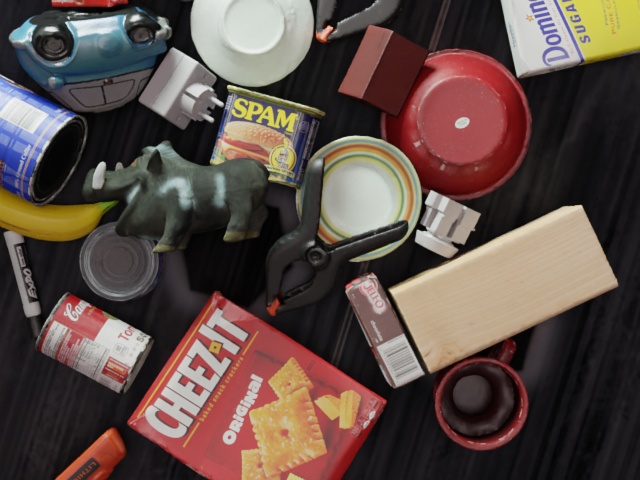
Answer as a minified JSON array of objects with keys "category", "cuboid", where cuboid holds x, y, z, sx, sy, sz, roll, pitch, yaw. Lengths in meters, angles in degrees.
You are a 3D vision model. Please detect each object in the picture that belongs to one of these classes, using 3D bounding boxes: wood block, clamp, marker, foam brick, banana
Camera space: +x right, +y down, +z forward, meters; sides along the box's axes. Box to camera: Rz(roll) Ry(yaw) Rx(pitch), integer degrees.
[{"category":"wood block","cuboid":[0.183,0.049,1.090,0.206,0.090,0.091,-25,91,1]},{"category":"clamp","cuboid":[0.060,-0.297,1.111,0.210,0.036,0.164,-44,95,3]},{"category":"clamp","cuboid":[-0.007,0.001,1.097,0.171,0.039,0.120,-43,93,12]},{"category":"marker","cuboid":[-0.310,0.049,1.125,0.020,0.020,0.121,-14,91,0]},{"category":"foam brick","cuboid":[0.066,-0.173,1.095,0.051,0.053,0.078,23,96,-31]},{"category":"banana","cuboid":[-0.315,-0.040,1.115,0.197,0.037,0.069,17,52,-2]}]

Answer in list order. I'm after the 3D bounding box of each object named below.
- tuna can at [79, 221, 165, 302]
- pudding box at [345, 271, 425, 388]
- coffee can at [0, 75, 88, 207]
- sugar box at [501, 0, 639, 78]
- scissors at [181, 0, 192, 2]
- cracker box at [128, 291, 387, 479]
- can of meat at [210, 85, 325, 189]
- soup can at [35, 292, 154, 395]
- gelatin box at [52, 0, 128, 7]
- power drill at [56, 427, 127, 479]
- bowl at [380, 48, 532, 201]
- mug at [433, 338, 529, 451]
[{"category":"tuna can","cuboid":[-0.207,0.022,1.118,0.086,0.034,0.086,0,90,0]},{"category":"pudding box","cuboid":[0.064,0.089,1.090,0.039,0.090,0.113,-25,91,2]},{"category":"coffee can","cuboid":[-0.321,-0.110,1.075,0.140,0.103,0.103,27,90,6]},{"category":"sugar box","cuboid":[0.285,-0.232,1.109,0.176,0.048,0.093,-13,91,-1]},{"category":"scissors","cuboid":[-0.174,-0.331,1.123,0.202,0.016,0.096,37,91,0]},{"category":"cracker box","cuboid":[-0.063,0.176,1.092,0.213,0.072,0.164,33,82,-1]},{"category":"can of meat","cuboid":[-0.056,-0.105,1.100,0.102,0.057,0.084,17,94,12]},{"category":"soup can","cuboid":[-0.232,0.108,1.102,0.102,0.068,0.068,28,90,-1]},{"category":"gelatin box","cuboid":[-0.240,-0.275,1.085,0.089,0.030,0.073,11,115,35]},{"category":"power drill","cuboid":[-0.181,0.287,1.109,0.184,0.057,0.187,-42,89,-5]},{"category":"bowl","cuboid":[0.144,-0.121,1.106,0.162,0.055,0.162,0,91,0]},{"category":"mug","cuboid":[0.166,0.151,1.095,0.093,0.081,0.117,27,91,0]}]
